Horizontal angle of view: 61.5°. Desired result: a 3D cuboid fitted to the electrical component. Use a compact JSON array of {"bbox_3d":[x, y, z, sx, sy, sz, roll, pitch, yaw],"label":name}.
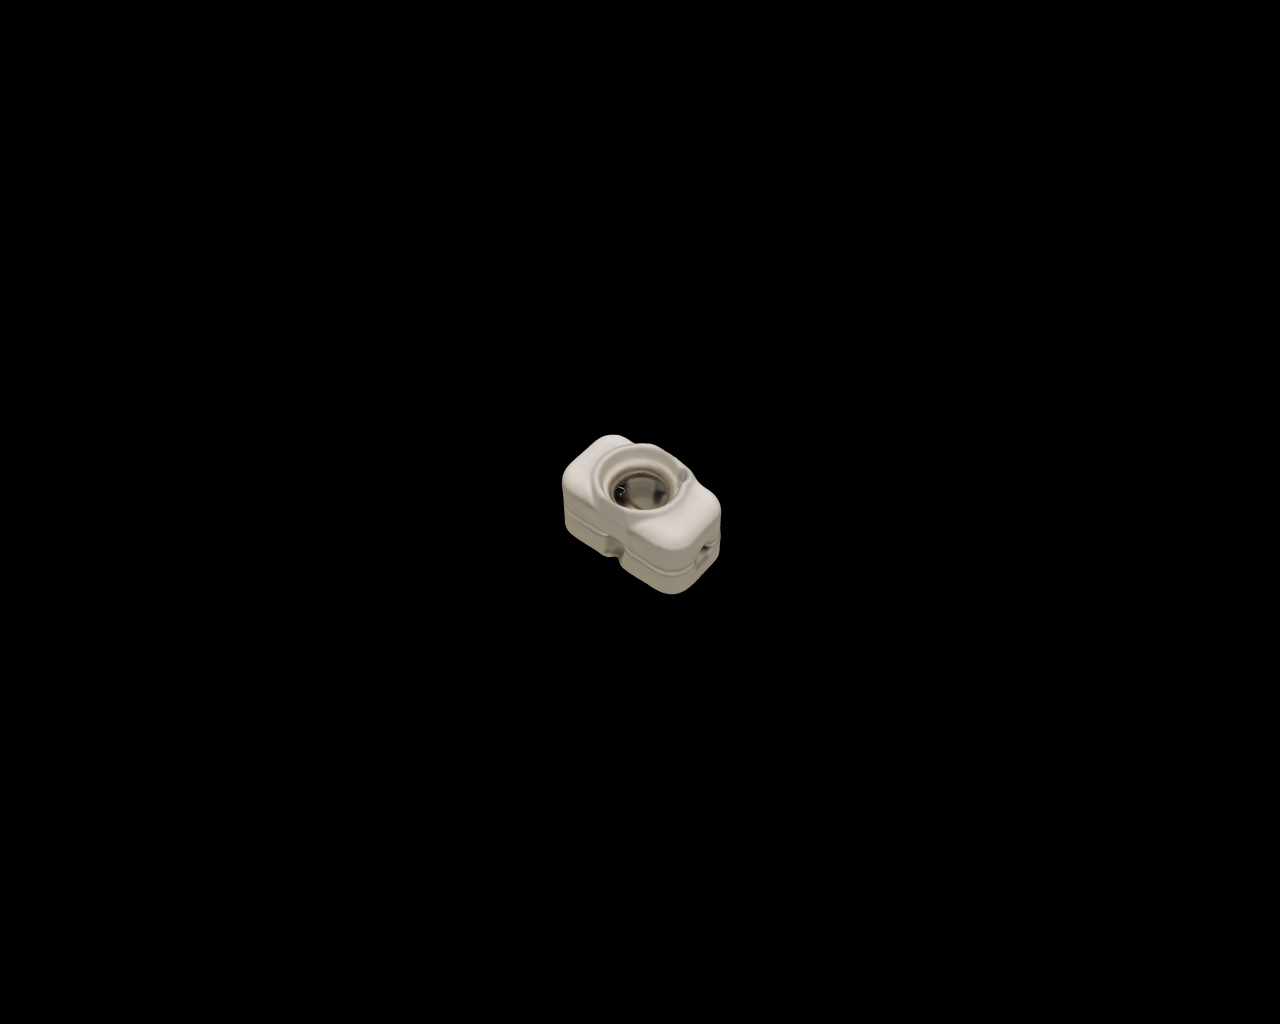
[{"bbox_3d":[0.001,-0.003,0.650,0.095,0.059,0.054,33,58,24],"label":"electrical component"}]
